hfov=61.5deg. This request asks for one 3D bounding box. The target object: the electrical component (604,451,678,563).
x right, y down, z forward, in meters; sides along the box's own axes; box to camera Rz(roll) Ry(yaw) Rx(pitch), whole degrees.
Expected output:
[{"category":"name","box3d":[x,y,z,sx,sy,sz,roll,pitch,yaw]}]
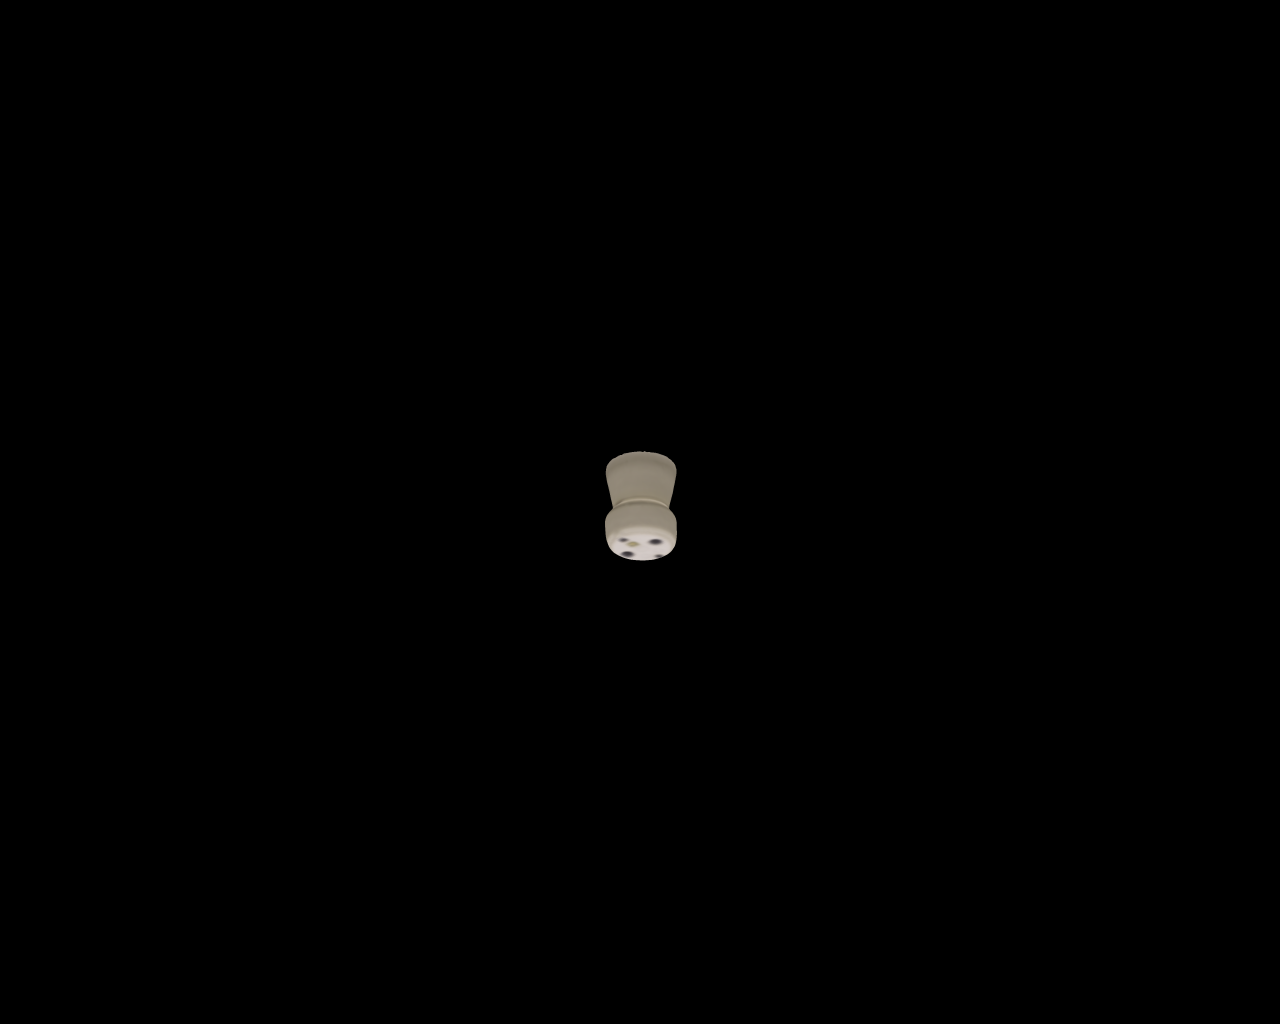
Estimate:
[{"category":"electrical component","box3d":[0.001,-0.003,0.650,0.045,0.055,0.044,0,-28,0]}]
